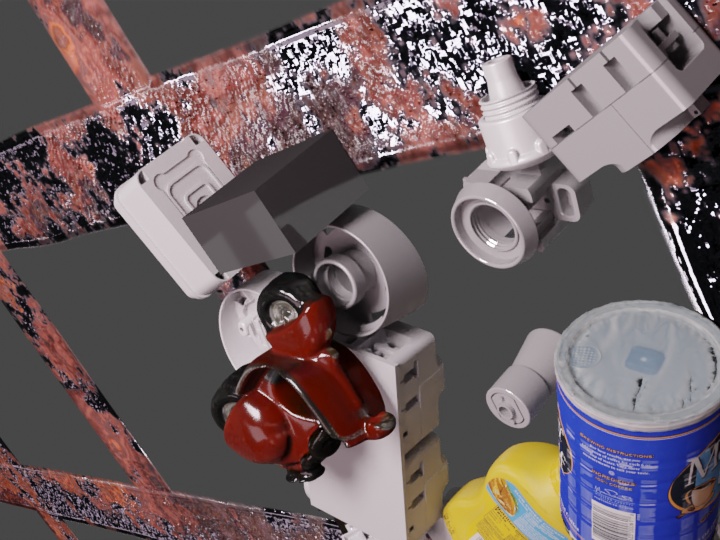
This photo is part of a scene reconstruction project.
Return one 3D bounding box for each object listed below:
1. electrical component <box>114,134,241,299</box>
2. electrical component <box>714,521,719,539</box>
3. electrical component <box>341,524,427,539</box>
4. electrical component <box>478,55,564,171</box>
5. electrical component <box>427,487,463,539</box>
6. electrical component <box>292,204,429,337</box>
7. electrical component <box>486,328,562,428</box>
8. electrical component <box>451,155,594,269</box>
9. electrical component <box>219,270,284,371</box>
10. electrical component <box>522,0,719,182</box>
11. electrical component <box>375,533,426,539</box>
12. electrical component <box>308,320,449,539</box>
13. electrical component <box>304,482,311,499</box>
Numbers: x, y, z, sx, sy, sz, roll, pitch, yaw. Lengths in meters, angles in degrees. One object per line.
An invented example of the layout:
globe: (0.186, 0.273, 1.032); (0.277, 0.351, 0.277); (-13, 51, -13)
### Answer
electrical component: (-0.135, -0.042, 0.874); (0.113, 0.078, 0.057); (51, 143, -7)
electrical component: (0.257, 0.195, 0.711); (0.138, 0.052, 0.073); (-6, 120, 49)
electrical component: (0.023, 0.226, 0.966); (0.042, 0.081, 0.063); (49, 161, 58)
electrical component: (0.088, -0.090, 0.612); (0.048, 0.048, 0.062); (-2, 116, 49)
electrical component: (0.100, 0.265, 0.935); (0.052, 0.074, 0.138); (-12, 115, 52)
electrical component: (0.000, 0.000, 0.804); (0.099, 0.064, 0.099); (20, 124, 32)
electrical component: (0.116, 0.076, 0.731); (0.044, 0.065, 0.044); (29, 142, 26)
electrical component: (0.092, -0.038, 0.649); (0.078, 0.057, 0.058); (12, 133, 41)
electrical component: (-0.073, 0.052, 0.915); (0.099, 0.064, 0.099); (29, 142, 25)
electrical component: (0.137, -0.089, 0.552); (0.055, 0.050, 0.089); (48, 146, -2)
electrical component: (0.033, 0.238, 0.910); (0.043, 0.062, 0.043); (3, 119, 6)
electrical component: (0.010, 0.124, 0.878); (0.105, 0.060, 0.186); (19, 127, 35)
electrical component: (-0.015, 0.199, 1.010); (0.057, 0.058, 0.078); (13, 133, 36)
